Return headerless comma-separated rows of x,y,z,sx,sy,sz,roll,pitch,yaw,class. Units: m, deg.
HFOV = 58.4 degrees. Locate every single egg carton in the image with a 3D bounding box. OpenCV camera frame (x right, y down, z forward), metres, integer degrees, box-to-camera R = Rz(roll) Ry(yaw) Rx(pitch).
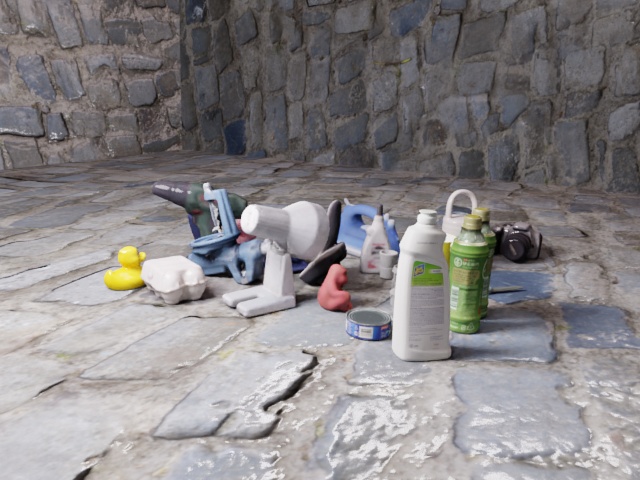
-0.311,0.081,1.210,0.107,0.069,0.149,-9,18,-37,egg carton

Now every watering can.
0.385,-0.039,1.544,0.101,0.194,0.172,-8,18,-36,watering can

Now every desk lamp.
-0.086,0.028,1.167,0.204,0.213,0.117,-10,19,-39,desk lamp

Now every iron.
0.141,-0.027,1.563,0.119,0.141,0.257,-10,19,-40,iron

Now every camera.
0.537,0.002,1.600,0.142,0.101,0.137,10,17,28,camera

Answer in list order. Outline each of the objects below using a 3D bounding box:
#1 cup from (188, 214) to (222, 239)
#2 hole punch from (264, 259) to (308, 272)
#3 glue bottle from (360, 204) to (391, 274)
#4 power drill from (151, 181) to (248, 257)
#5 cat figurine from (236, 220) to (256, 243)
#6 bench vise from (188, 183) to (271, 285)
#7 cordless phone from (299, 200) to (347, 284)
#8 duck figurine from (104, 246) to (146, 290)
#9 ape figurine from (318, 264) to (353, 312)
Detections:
-0.304,-0.028,1.583,0.118,0.095,0.091,-2,15,-18,cup
-0.087,0.028,1.412,0.109,0.091,0.100,-7,17,-31,hole punch
0.141,-0.003,1.407,0.078,0.173,0.037,-1,15,-14,glue bottle
-0.292,-0.038,1.398,0.230,0.208,0.075,0,15,-8,power drill
-0.206,-0.015,1.502,0.067,0.118,0.128,10,16,26,cat figurine
-0.203,-0.019,1.314,0.207,0.220,0.121,3,15,1,bench vise
0.012,0.005,1.330,0.094,0.185,0.148,6,15,13,cordless phone
-0.421,0.058,1.250,0.077,0.086,0.105,13,18,35,duck figurine
0.035,0.095,1.171,0.076,0.092,0.078,4,15,7,ape figurine
